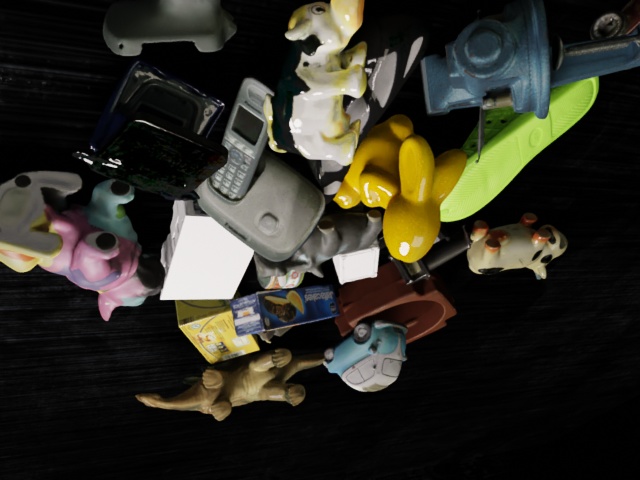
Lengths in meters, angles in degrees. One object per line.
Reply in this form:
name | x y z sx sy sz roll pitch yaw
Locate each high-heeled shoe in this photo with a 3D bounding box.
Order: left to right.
high-heeled shoe | 0.048 -0.140 0.612 0.145 0.086 0.248 -20 149 -10

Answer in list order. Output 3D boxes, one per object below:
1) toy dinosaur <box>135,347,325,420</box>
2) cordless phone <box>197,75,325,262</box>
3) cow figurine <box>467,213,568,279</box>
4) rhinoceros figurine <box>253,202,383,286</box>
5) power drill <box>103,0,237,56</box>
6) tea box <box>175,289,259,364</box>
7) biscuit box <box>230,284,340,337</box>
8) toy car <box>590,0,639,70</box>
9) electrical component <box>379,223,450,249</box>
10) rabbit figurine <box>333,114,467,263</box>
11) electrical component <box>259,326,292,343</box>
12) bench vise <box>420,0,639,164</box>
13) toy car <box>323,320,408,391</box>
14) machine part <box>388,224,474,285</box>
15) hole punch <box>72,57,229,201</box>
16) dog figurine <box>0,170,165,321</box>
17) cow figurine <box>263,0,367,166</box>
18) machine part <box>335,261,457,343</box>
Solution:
toy dinosaur | -0.123 0.261 1.032 0.471 0.105 0.199 0 171 -38
cordless phone | -0.051 -0.079 0.599 0.089 0.147 0.184 -43 166 -45
cow figurine | 0.354 0.018 0.957 0.195 0.086 0.127 -9 139 -16
rhinoceros figurine | -0.002 -0.002 0.747 0.190 0.073 0.112 -19 142 -25
power drill | -0.134 -0.245 0.391 0.232 0.086 0.207 -8 137 -18
tea box | -0.171 0.140 0.915 0.098 0.068 0.169 -16 145 -4
biscuit box | -0.050 0.110 0.870 0.063 0.059 0.202 -20 169 35
toy car | 0.381 -0.272 0.587 0.089 0.053 0.202 7 137 -47
electrical component | 0.140 -0.005 0.865 0.119 0.048 0.074 -29 144 14
rabbit figurine | 0.107 -0.059 0.663 0.122 0.173 0.162 12 140 -31
electrical component | -0.075 0.134 0.942 0.102 0.045 0.078 -42 113 -29
bench vise | 0.222 -0.174 0.537 0.241 0.128 0.223 -6 172 18
toy car | 0.086 0.213 0.950 0.161 0.103 0.109 -39 139 26
machine part | 0.191 0.022 0.901 0.139 0.084 0.039 -27 138 -4
hole punch | -0.166 -0.110 0.557 0.142 0.092 0.116 17 144 -42
dog figurine | -0.291 0.021 0.663 0.191 0.108 0.219 4 149 -13
cow figurine | -0.005 -0.153 0.492 0.098 0.068 0.167 6 127 6
machine part | 0.139 0.124 1.012 0.201 0.087 0.200 -27 144 17
